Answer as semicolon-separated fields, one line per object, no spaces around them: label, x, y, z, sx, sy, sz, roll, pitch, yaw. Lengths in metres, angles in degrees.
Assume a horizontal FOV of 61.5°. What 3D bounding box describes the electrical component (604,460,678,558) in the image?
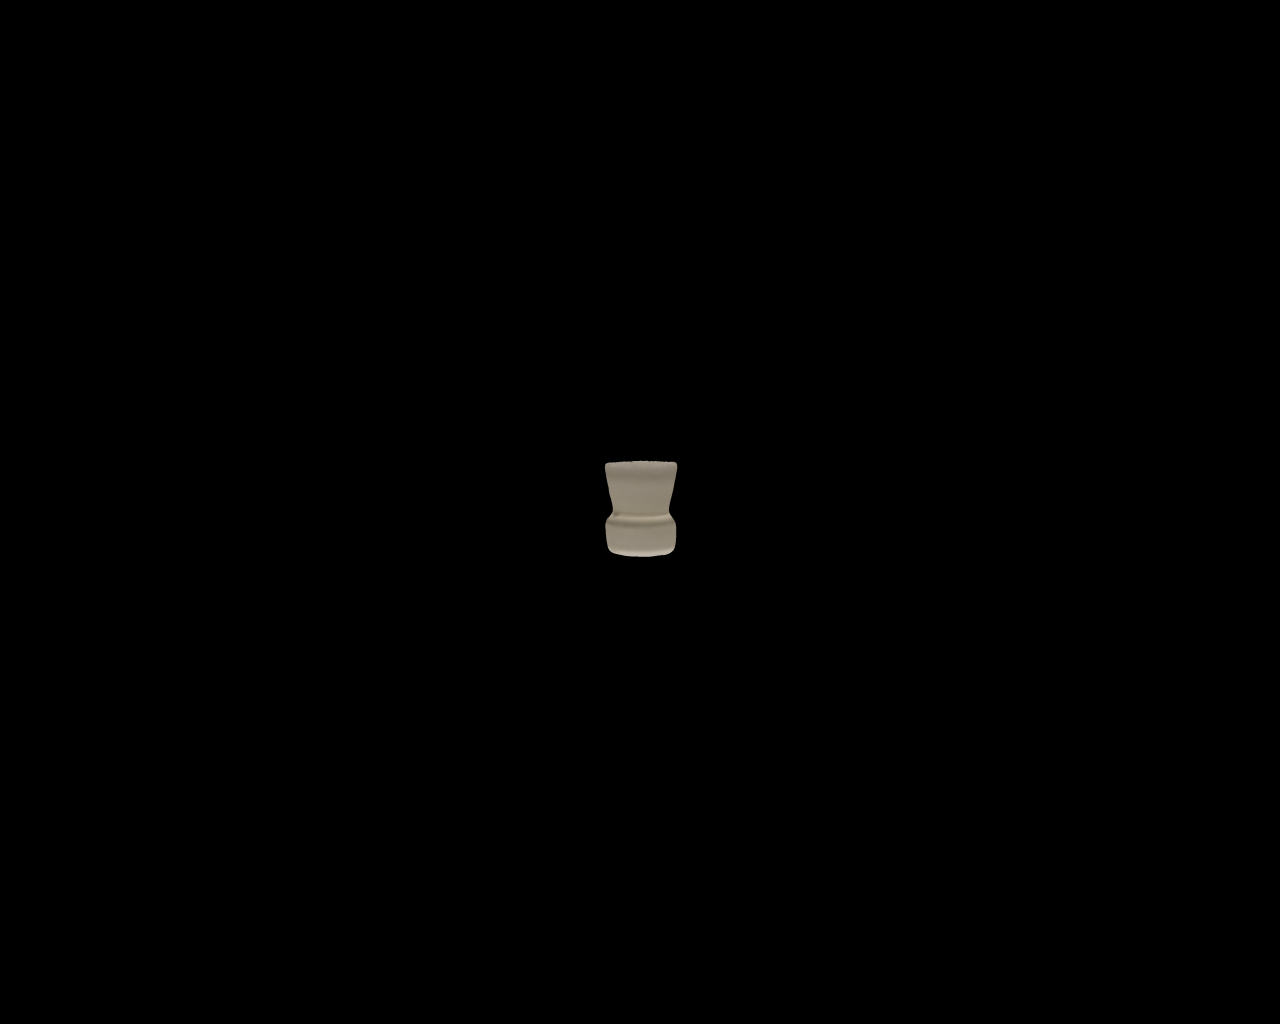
electrical component;0.001;-0.003;0.650;0.045;0.055;0.045;0;7;0
